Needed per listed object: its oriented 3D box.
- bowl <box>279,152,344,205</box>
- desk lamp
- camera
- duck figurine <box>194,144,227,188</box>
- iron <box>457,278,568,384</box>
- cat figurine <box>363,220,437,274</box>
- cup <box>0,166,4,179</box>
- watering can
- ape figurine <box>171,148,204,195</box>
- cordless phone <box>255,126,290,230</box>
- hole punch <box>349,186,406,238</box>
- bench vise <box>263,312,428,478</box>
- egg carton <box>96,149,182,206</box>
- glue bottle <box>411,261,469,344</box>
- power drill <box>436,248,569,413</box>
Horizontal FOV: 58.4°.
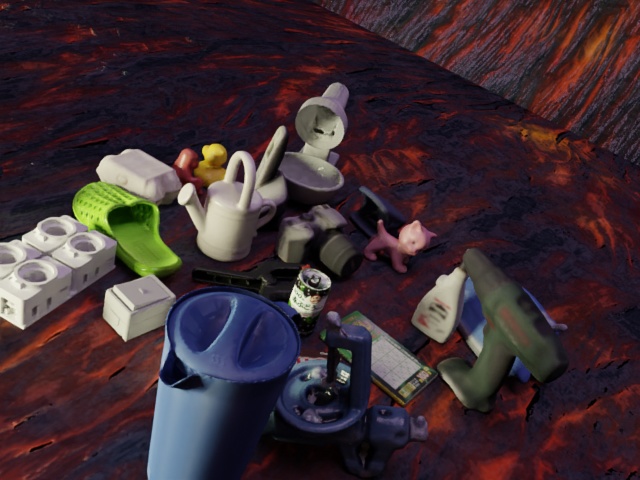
[{"bbox_3d":[-0.033,-0.129,1.295,0.167,0.075,0.167,15,32,-9],"label":"bowl"},{"bbox_3d":[0.006,-0.268,1.399,0.118,0.213,0.203,21,31,2],"label":"desk lamp"},{"bbox_3d":[0.010,0.004,1.091,0.144,0.101,0.136,-13,44,-42],"label":"camera"},{"bbox_3d":[-0.222,-0.161,1.227,0.078,0.086,0.104,-14,45,-43],"label":"duck figurine"},{"bbox_3d":[0.332,0.130,1.041,0.119,0.141,0.257,-2,38,-32],"label":"iron"},{"bbox_3d":[0.168,-0.001,1.172,0.127,0.118,0.067,22,31,3],"label":"cat figurine"},{"bbox_3d":[-0.559,-0.075,0.895,0.091,0.095,0.118,39,36,28],"label":"cup"},{"bbox_3d":[-0.158,-0.064,1.011,0.100,0.194,0.173,39,36,28],"label":"watering can"},{"bbox_3d":[-0.270,-0.142,1.164,0.076,0.092,0.077,1,36,-28],"label":"ape figurine"},{"bbox_3d":[-0.100,-0.128,1.150,0.094,0.185,0.147,8,33,-19],"label":"cordless phone"},{"bbox_3d":[0.135,-0.066,1.279,0.101,0.091,0.108,-7,40,-37],"label":"hole punch"},{"bbox_3d":[0.041,0.185,0.717,0.208,0.220,0.121,9,33,-17],"label":"bench vise"},{"bbox_3d":[-0.348,-0.117,1.104,0.150,0.069,0.107,29,33,14],"label":"egg carton"},{"bbox_3d":[0.224,0.097,1.000,0.078,0.173,0.037,31,33,18],"label":"glue bottle"},{"bbox_3d":[0.269,0.156,0.902,0.076,0.208,0.229,-6,40,-36],"label":"power drill"}]
